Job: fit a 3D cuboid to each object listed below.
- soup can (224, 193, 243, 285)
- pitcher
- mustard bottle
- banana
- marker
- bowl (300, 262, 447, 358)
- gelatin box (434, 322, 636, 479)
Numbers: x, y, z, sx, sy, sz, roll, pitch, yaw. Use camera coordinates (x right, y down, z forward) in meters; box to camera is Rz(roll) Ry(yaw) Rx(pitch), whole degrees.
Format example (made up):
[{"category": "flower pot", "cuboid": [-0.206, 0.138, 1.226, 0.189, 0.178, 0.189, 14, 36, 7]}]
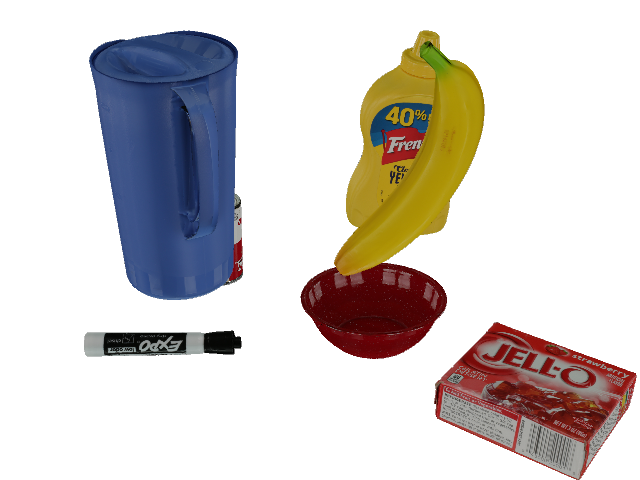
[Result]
[{"category": "soup can", "cuboid": [-0.131, -0.004, 1.324, 0.068, 0.102, 0.068, 0, 26, 0]}, {"category": "pitcher", "cuboid": [-0.136, -0.064, 1.007, 0.145, 0.243, 0.149, 9, 32, 16]}, {"category": "mustard bottle", "cuboid": [0.082, -0.098, 0.972, 0.096, 0.192, 0.058, 5, 31, -5]}, {"category": "banana", "cuboid": [0.069, -0.051, 0.752, 0.069, 0.198, 0.037, 11, 35, -13]}, {"category": "marker", "cuboid": [-0.122, 0.080, 0.830, 0.121, 0.020, 0.020, -1, 0, 1]}, {"category": "bowl", "cuboid": [0.059, 0.084, 1.189, 0.162, 0.055, 0.162, -1, 27, 0]}, {"category": "gelatin box", "cuboid": [0.119, 0.085, 0.592, 0.089, 0.030, 0.073, 21, 34, 28]}]
